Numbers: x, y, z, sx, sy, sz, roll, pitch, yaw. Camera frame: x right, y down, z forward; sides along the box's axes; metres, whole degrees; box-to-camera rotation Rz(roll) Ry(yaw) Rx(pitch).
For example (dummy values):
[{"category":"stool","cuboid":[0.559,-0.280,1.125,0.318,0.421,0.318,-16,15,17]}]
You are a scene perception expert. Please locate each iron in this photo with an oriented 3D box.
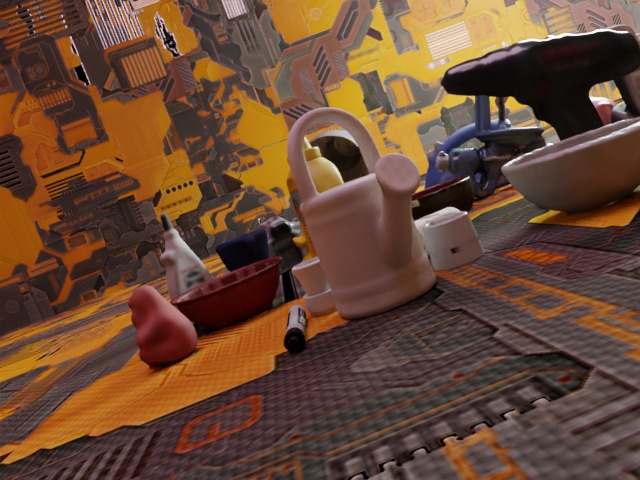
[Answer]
[{"category":"iron","cuboid":[0.301,-0.164,1.155,0.258,0.141,0.118,-22,5,-7]}]

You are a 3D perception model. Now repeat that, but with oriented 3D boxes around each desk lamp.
[{"category":"desk lamp","cuboid":[0.061,-0.100,1.039,0.117,0.213,0.203,-19,5,19]}]

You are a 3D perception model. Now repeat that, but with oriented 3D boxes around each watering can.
[{"category":"watering can","cuboid":[0.037,-0.035,0.540,0.172,0.194,0.101,-16,7,43]}]

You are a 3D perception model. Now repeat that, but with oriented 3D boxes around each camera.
[{"category":"camera","cuboid":[-0.075,0.004,1.126,0.143,0.101,0.136,-23,6,-27]}]

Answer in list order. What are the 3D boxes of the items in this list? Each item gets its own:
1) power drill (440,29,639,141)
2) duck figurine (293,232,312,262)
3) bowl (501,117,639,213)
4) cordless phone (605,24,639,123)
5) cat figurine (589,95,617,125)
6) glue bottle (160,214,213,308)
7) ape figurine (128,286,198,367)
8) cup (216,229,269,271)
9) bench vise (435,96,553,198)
[{"category":"power drill","cuboid":[0.292,-0.156,0.722,0.229,0.208,0.076,-20,5,10]},{"category":"duck figurine","cuboid":[0.008,0.003,0.880,0.104,0.086,0.077,-20,5,9]},{"category":"bowl","cuboid":[0.289,-0.074,0.621,0.167,0.075,0.167,-21,5,2]},{"category":"cordless phone","cuboid":[0.453,-0.210,0.766,0.148,0.185,0.094,-23,6,-22]},{"category":"cat figurine","cuboid":[0.456,-0.190,0.935,0.067,0.118,0.128,-18,6,28]},{"category":"glue bottle","cuboid":[-0.220,0.040,0.918,0.037,0.173,0.078,-16,7,42]},{"category":"ape figurine","cuboid":[-0.186,0.095,0.648,0.076,0.092,0.078,-19,5,18]},{"category":"cup","cuboid":[-0.117,0.037,0.976,0.092,0.095,0.117,-23,5,-20]},{"category":"bench vise","cuboid":[0.307,-0.198,1.036,0.208,0.220,0.121,-22,5,-14]}]
